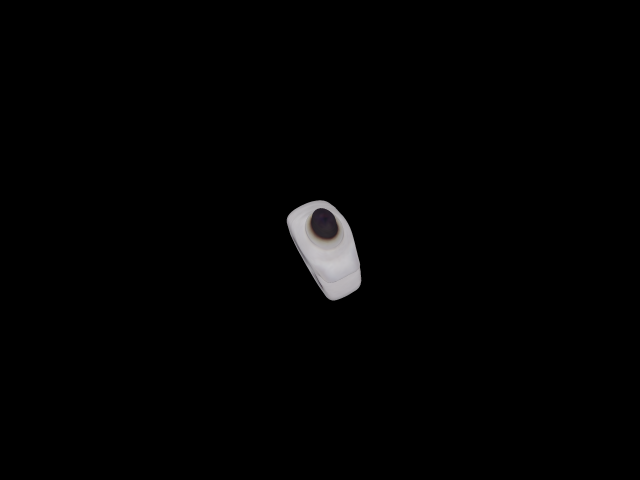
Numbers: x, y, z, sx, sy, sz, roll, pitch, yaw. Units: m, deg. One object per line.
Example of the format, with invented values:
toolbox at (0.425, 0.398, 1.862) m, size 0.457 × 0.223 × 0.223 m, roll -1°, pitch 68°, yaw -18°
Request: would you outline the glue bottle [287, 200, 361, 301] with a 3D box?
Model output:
glue bottle at (0.004, 0.001, 0.400) m, size 0.037 × 0.173 × 0.078 m, roll -28°, pitch 83°, yaw -3°
